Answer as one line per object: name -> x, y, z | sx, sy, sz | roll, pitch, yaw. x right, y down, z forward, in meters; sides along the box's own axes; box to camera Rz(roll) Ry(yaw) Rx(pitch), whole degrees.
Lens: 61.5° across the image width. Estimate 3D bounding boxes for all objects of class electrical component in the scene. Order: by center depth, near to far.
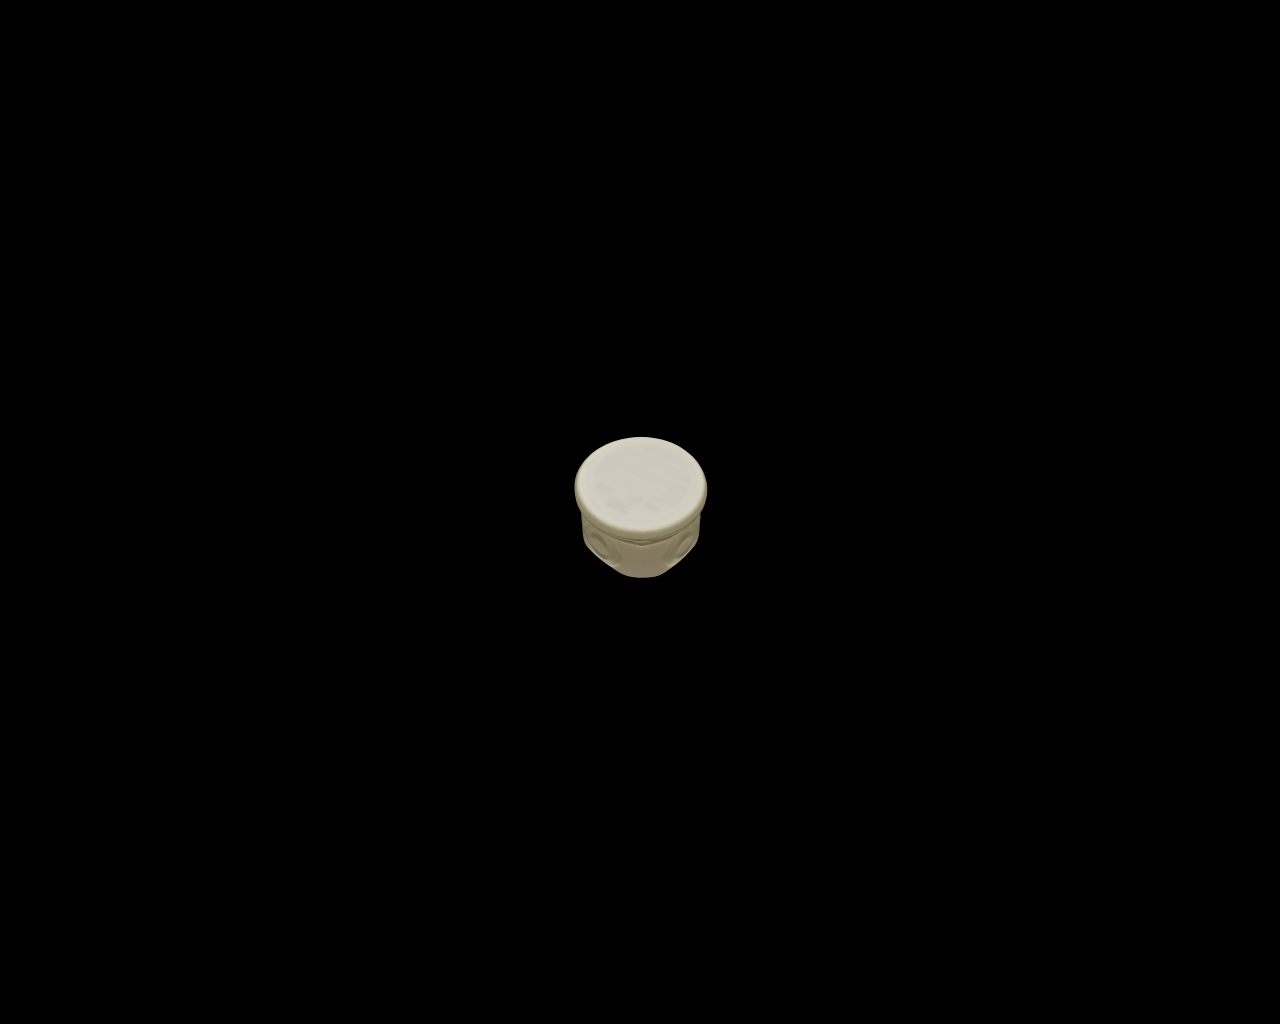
electrical component -> 0.001, -0.003, 0.650 | 0.080, 0.080, 0.050 | 0, -40, 0
